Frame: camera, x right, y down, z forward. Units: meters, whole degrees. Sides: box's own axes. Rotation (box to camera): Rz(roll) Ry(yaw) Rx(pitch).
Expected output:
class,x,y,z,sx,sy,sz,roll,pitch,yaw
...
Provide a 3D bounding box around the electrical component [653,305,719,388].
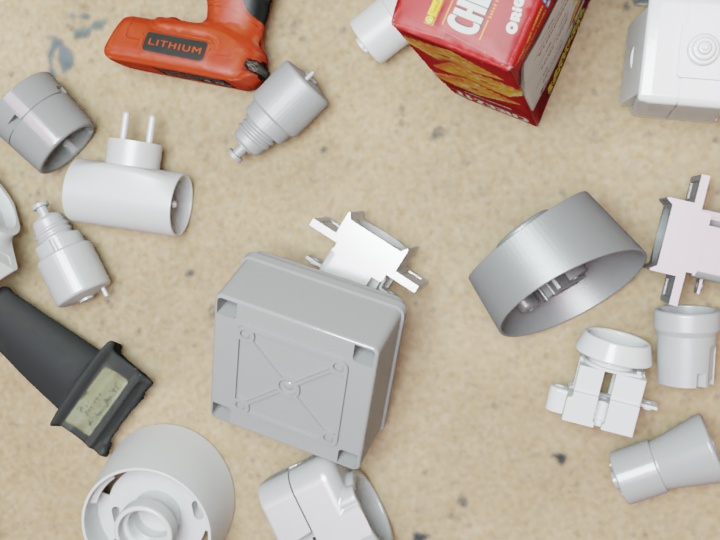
class,x,y,z,sx,sy,sz,roll,pitch,yaw
electrical component,0.203,0.047,0.669,0.040,0.040,0.046,1,97,11

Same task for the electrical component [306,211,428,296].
class,x,y,z,sx,sy,sz,roll,pitch,yaw
electrical component,0.000,0.000,0.704,0.081,0.042,0.063,33,101,9

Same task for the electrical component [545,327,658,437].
class,x,y,z,sx,sy,sz,roll,pitch,yaw
electrical component,0.155,0.068,0.675,0.066,0.048,0.055,13,102,10

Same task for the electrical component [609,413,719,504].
class,x,y,z,sx,sy,sz,roll,pitch,yaw
electrical component,0.190,0.121,0.673,0.065,0.044,0.044,-23,88,15

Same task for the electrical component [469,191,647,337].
class,x,y,z,sx,sy,sz,roll,pitch,yaw
electrical component,0.118,-0.001,0.656,0.099,0.099,0.064,-37,79,10

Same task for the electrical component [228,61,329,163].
class,x,y,z,sx,sy,sz,roll,pitch,yaw
electrical component,-0.056,-0.102,0.711,0.078,0.040,0.040,-44,84,9

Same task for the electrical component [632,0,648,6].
class,x,y,z,sx,sy,sz,roll,pitch,yaw
electrical component,0.215,-0.193,0.623,0.109,0.109,0.056,3,90,10

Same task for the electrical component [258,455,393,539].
class,x,y,z,sx,sy,sz,roll,pitch,yaw
electrical component,-0.017,0.169,0.706,0.059,0.054,0.095,-27,87,10

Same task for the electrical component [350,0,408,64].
class,x,y,z,sx,sy,sz,roll,pitch,yaw
electrical component,0.026,-0.164,0.694,0.065,0.044,0.044,-36,85,14

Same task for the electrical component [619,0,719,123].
class,x,y,z,sx,sy,sz,roll,pitch,yaw
electrical component,0.189,-0.124,0.636,0.061,0.096,0.061,6,93,11

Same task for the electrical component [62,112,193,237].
class,x,y,z,sx,sy,sz,roll,pitch,yaw
electrical component,-0.155,-0.067,0.729,0.077,0.043,0.079,9,93,10

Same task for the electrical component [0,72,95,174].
class,x,y,z,sx,sy,sz,roll,pitch,yaw
electrical component,-0.216,-0.099,0.734,0.047,0.055,0.055,45,99,2

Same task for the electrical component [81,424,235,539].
class,x,y,z,sx,sy,sz,roll,pitch,yaw
electrical component,-0.138,0.164,0.735,0.099,0.064,0.099,2,106,8

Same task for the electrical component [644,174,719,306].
class,x,y,z,sx,sy,sz,roll,pitch,yaw
electrical component,0.213,-0.016,0.663,0.064,0.042,0.081,14,95,8

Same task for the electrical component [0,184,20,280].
class,x,y,z,sx,sy,sz,roll,pitch,yaw
electrical component,-0.272,-0.033,0.733,0.056,0.050,0.089,-30,59,10

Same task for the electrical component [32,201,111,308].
class,x,y,z,sx,sy,sz,roll,pitch,yaw
electrical component,-0.204,-0.011,0.741,0.040,0.040,0.078,-28,87,10

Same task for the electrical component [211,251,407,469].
class,x,y,z,sx,sy,sz,roll,pitch,yaw
electrical component,-0.034,0.057,0.678,0.109,0.056,0.108,18,129,13
